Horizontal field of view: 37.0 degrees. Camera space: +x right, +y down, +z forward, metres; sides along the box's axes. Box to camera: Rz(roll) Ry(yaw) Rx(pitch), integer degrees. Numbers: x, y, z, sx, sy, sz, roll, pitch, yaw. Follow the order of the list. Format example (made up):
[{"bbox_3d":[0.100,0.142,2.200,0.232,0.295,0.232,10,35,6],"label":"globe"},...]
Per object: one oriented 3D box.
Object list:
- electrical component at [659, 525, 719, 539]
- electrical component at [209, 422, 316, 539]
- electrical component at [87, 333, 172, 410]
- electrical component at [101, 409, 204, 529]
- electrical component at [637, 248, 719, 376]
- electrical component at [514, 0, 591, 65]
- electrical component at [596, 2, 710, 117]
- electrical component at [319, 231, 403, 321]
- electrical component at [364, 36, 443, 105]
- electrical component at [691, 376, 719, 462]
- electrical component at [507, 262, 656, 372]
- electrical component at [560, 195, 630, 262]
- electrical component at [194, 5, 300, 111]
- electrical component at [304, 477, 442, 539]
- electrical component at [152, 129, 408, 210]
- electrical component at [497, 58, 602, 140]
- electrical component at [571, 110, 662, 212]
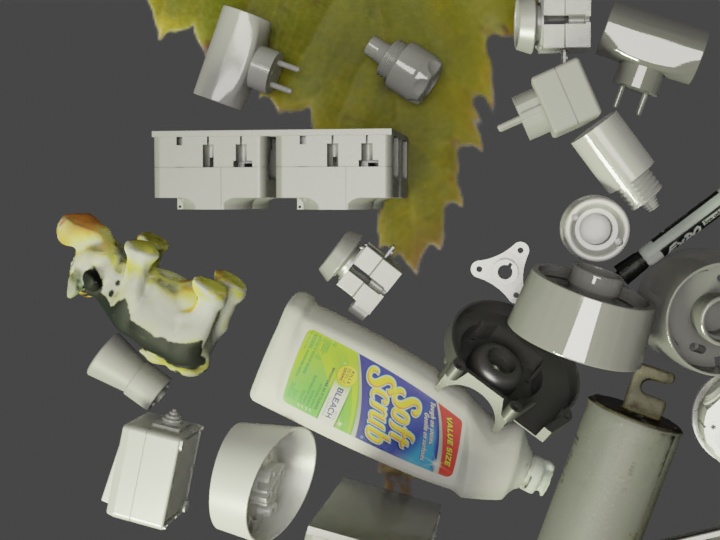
[{"bbox_3d":[0.290,0.242,0.846,0.121,0.078,0.063,-16,120,10],"label":"electrical component"},{"bbox_3d":[-0.082,0.174,0.892,0.064,0.099,0.099,8,95,15],"label":"electrical component"},{"bbox_3d":[-0.197,0.091,0.932,0.065,0.044,0.044,36,98,1],"label":"electrical component"},{"bbox_3d":[-0.177,0.163,0.922,0.061,0.062,0.096,13,96,8],"label":"electrical component"},{"bbox_3d":[0.276,0.034,0.851,0.099,0.064,0.099,-1,98,-4],"label":"electrical component"},{"bbox_3d":[0.152,-0.196,0.854,0.055,0.048,0.066,0,94,2],"label":"electrical component"},{"bbox_3d":[0.223,-0.161,0.845,0.077,0.043,0.079,20,98,7],"label":"electrical component"},{"bbox_3d":[0.000,0.000,0.892,0.055,0.048,0.066,38,99,-3],"label":"electrical component"},{"bbox_3d":[0.033,-0.167,0.876,0.062,0.043,0.043,34,98,7],"label":"electrical component"},{"bbox_3d":[0.305,0.119,0.846,0.080,0.051,0.080,1,94,9],"label":"electrical component"},{"bbox_3d":[0.175,0.029,0.829,0.108,0.108,0.060,18,104,8],"label":"electrical component"},{"bbox_3d":[0.188,-0.033,0.857,0.055,0.047,0.055,1,94,9],"label":"electrical component"},{"bbox_3d":[-0.089,-0.170,0.895,0.079,0.044,0.077,21,97,7],"label":"electrical component"},{"bbox_3d":[0.009,0.222,0.851,0.089,0.150,0.061,14,95,8],"label":"electrical component"},{"bbox_3d":[-0.060,-0.079,0.865,0.186,0.105,0.060,1,94,9],"label":"electrical component"},{"bbox_3d":[0.144,-0.127,0.849,0.077,0.066,0.047,-23,90,10],"label":"electrical component"},{"bbox_3d":[0.209,-0.081,0.850,0.043,0.043,0.081,-37,93,10],"label":"electrical component"}]
